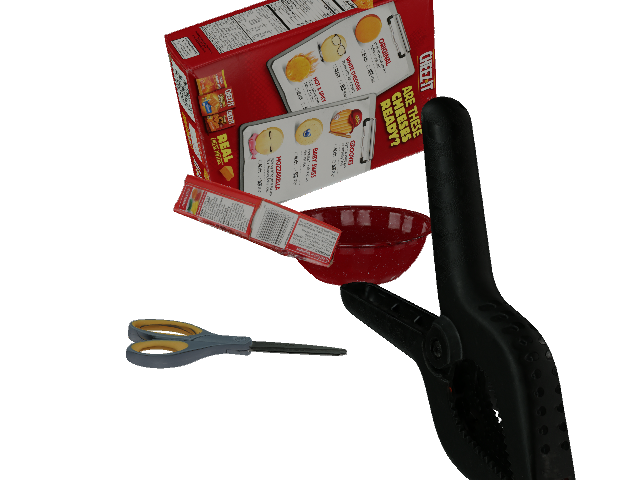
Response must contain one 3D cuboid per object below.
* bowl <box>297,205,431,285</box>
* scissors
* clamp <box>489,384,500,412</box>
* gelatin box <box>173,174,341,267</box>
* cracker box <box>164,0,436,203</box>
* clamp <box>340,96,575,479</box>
[{"bbox_3d":[0.037,0.008,1.098,0.162,0.055,0.162,-2,15,0],"label":"bowl"},{"bbox_3d":[-0.085,0.100,0.955,0.202,0.016,0.096,8,18,14],"label":"scissors"},{"bbox_3d":[0.142,0.092,0.924,0.120,0.039,0.172,-17,37,-25],"label":"clamp"},{"bbox_3d":[-0.041,-0.012,0.710,0.073,0.030,0.089,20,-1,39],"label":"gelatin box"},{"bbox_3d":[-0.012,-0.125,0.897,0.213,0.164,0.072,-22,45,-14],"label":"cracker box"},{"bbox_3d":[0.074,0.042,0.537,0.036,0.165,0.210,-6,45,-24],"label":"clamp"}]
